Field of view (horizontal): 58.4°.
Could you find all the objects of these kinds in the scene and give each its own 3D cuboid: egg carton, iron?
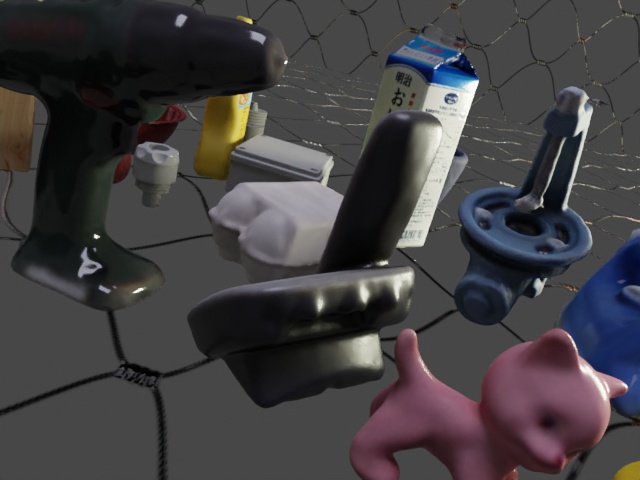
[{"bbox_3d":[-0.021,-0.007,0.528,0.151,0.069,0.107,-7,31,-44],"label":"egg carton"},{"bbox_3d":[0.279,0.053,0.489,0.118,0.141,0.258,17,22,5],"label":"iron"}]

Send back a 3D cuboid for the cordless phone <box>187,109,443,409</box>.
[{"bbox_3d":[0.003,0.001,0.367,0.148,0.185,0.093,-6,30,-43],"label":"cordless phone"}]

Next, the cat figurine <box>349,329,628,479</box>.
[{"bbox_3d":[0.093,0.088,0.308,0.127,0.118,0.067,20,22,10],"label":"cat figurine"}]

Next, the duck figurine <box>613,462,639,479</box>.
[{"bbox_3d":[0.211,0.140,0.307,0.077,0.086,0.104,15,22,-2],"label":"duck figurine"}]

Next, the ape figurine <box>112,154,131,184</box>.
[{"bbox_3d":[-0.234,-0.108,0.597,0.076,0.092,0.078,17,22,4],"label":"ape figurine"}]

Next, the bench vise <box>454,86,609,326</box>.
[{"bbox_3d":[0.203,-0.042,0.559,0.121,0.220,0.208,19,22,9],"label":"bench vise"}]

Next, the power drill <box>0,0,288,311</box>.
[{"bbox_3d":[-0.144,-0.064,0.393,0.229,0.208,0.076,21,22,13],"label":"power drill"}]

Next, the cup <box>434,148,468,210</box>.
[{"bbox_3d":[0.137,-0.087,0.793,0.118,0.095,0.091,4,24,-26],"label":"cup"}]
